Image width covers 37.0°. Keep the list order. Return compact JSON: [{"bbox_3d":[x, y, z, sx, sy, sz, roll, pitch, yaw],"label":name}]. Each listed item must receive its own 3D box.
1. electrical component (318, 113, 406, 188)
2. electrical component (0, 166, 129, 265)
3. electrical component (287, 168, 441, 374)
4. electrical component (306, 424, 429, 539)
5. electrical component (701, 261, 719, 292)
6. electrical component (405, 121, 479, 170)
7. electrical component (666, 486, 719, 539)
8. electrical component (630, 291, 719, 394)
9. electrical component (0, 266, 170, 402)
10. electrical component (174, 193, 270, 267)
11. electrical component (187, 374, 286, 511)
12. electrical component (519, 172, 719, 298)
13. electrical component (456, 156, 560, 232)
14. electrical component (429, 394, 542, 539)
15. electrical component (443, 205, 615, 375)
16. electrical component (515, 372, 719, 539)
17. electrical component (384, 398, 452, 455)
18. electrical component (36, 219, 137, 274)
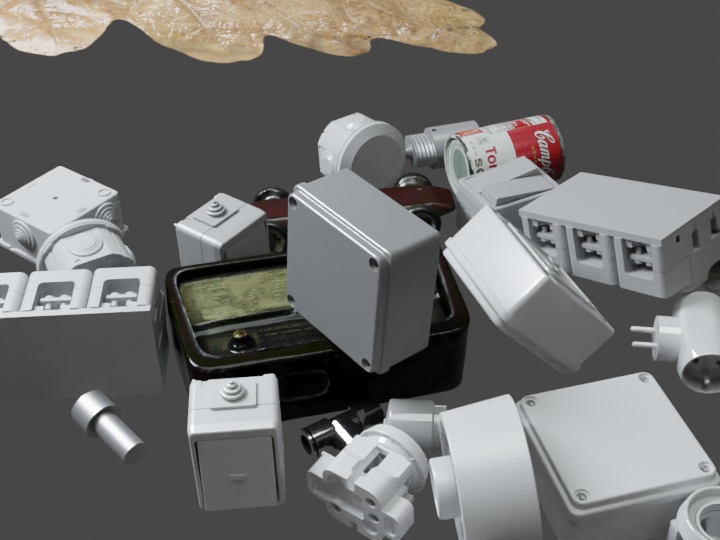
[{"bbox_3d":[0.001,-0.112,1.060,0.080,0.080,0.051,-25,38,-27],"label":"electrical component"},{"bbox_3d":[-0.282,-0.049,1.010,0.100,0.048,0.100,24,44,29],"label":"electrical component"},{"bbox_3d":[0.000,0.000,0.777,0.056,0.108,0.109,-25,46,-32],"label":"electrical component"},{"bbox_3d":[0.011,0.145,0.748,0.078,0.058,0.057,23,47,28],"label":"electrical component"},{"bbox_3d":[0.312,-0.014,0.946,0.055,0.055,0.047,-10,43,-11],"label":"electrical component"},{"bbox_3d":[0.081,-0.126,1.103,0.081,0.043,0.043,-10,39,-11],"label":"electrical component"},{"bbox_3d":[0.233,0.178,0.699,0.078,0.057,0.058,-14,40,-16],"label":"electrical component"},{"bbox_3d":[0.259,0.056,0.865,0.079,0.043,0.077,4,38,7],"label":"electrical component"},{"bbox_3d":[-0.232,0.049,0.850,0.150,0.089,0.061,-3,38,-2],"label":"electrical component"},{"bbox_3d":[-0.114,-0.017,0.925,0.061,0.096,0.062,24,45,28],"label":"electrical component"},{"bbox_3d":[-0.086,0.119,0.751,0.062,0.096,0.061,-4,38,-3],"label":"electrical component"},{"bbox_3d":[0.226,-0.030,0.928,0.089,0.061,0.150,-30,30,-31],"label":"electrical component"},{"bbox_3d":[0.145,-0.064,1.007,0.096,0.061,0.061,-18,41,-20],"label":"electrical component"},{"bbox_3d":[0.079,0.141,0.715,0.060,0.108,0.108,-9,38,-1],"label":"electrical component"},{"bbox_3d":[0.135,0.016,0.864,0.056,0.109,0.108,-45,41,12],"label":"electrical component"},{"bbox_3d":[0.176,0.134,0.757,0.109,0.056,0.108,-10,39,-11],"label":"electrical component"},{"bbox_3d":[0.053,0.116,0.796,0.078,0.040,0.040,2,38,3],"label":"electrical component"},{"bbox_3d":[-0.231,0.000,0.921,0.080,0.080,0.051,-20,47,-22],"label":"electrical component"}]
